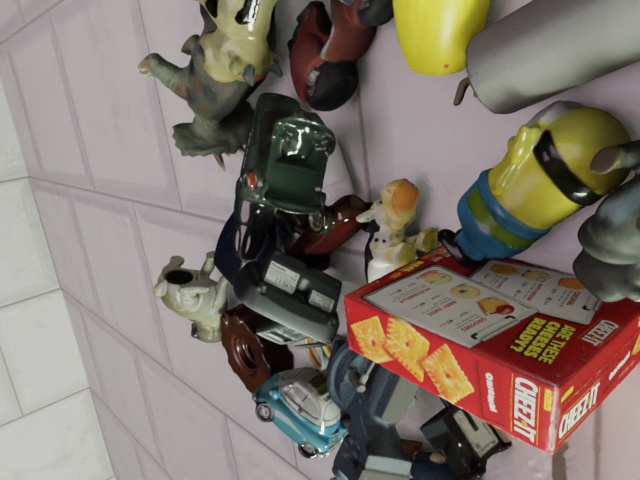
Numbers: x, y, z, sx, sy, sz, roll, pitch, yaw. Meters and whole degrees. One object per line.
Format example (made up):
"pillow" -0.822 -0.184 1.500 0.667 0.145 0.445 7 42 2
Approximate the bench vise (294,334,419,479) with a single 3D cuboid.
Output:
"bench vise" 0.054 0.205 0.705 0.241 0.129 0.223 -138 57 -66

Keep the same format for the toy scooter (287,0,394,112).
"toy scooter" 0.008 -0.245 0.604 0.135 0.075 0.183 56 139 19

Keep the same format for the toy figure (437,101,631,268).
"toy figure" 0.184 -0.040 0.471 0.089 0.082 0.180 40 130 8

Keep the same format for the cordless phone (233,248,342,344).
"cordless phone" -0.066 0.096 0.740 0.146 0.089 0.184 28 149 -19

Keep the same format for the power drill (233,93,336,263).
"power drill" -0.055 -0.073 0.671 0.207 0.086 0.232 -164 85 -75

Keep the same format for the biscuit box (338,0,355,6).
"biscuit box" 0.051 -0.318 0.475 0.063 0.059 0.202 52 122 22

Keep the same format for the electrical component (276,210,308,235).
"electrical component" -0.039 -0.052 0.785 0.102 0.045 0.078 49 168 30

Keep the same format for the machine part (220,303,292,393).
"machine part" -0.122 0.205 1.001 0.180 0.056 0.179 28 128 42

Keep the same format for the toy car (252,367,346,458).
"toy car" -0.023 0.262 0.865 0.162 0.109 0.102 37 117 25

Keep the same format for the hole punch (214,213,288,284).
"hole punch" -0.114 0.009 0.861 0.142 0.092 0.115 38 131 54

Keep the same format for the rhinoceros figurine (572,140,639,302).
"rhinoceros figurine" 0.248 -0.034 0.374 0.190 0.112 0.073 -60 42 33

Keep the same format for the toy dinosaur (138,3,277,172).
"toy dinosaur" -0.126 -0.256 0.744 0.192 0.131 0.404 48 136 7

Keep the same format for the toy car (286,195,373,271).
"toy car" -0.001 -0.002 0.718 0.202 0.089 0.053 -42 61 54

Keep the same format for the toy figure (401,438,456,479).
"toy figure" 0.134 0.305 0.714 0.155 0.057 0.064 12 75 54

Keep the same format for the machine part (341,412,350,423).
"machine part" 0.073 0.286 0.804 0.084 0.039 0.139 -37 75 48

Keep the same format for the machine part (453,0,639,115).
"machine part" 0.197 -0.157 0.399 0.243 0.079 0.079 -16 93 55

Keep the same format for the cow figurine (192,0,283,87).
"cow figurine" -0.083 -0.265 0.612 0.127 0.085 0.194 43 130 11

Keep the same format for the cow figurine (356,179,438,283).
"cow figurine" 0.086 0.009 0.634 0.098 0.068 0.167 13 116 56

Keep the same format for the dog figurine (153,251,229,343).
"dog figurine" -0.245 0.136 1.037 0.121 0.172 0.190 45 131 46

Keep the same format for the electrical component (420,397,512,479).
"electrical component" 0.158 0.210 0.626 0.119 0.075 0.047 54 141 14
